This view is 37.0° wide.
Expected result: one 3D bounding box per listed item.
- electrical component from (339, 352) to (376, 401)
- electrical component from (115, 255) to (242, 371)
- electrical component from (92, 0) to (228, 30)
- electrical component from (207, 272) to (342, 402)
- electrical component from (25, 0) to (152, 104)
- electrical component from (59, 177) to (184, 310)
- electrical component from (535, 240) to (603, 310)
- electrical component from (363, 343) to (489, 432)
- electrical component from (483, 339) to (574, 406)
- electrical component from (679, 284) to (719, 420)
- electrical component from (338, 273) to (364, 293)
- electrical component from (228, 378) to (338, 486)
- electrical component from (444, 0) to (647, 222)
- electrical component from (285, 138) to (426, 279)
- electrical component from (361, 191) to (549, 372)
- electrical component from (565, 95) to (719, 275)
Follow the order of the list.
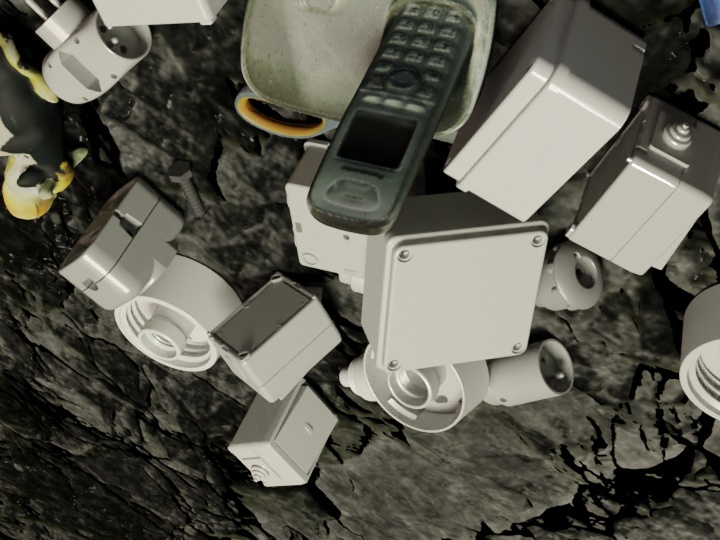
[{"bbox_3d":[0.010,0.090,0.911,0.062,0.048,0.048,-8,132,45],"label":"electrical component"},{"bbox_3d":[-0.163,0.044,0.943,0.108,0.060,0.108,16,142,13],"label":"electrical component"},{"bbox_3d":[-0.114,-0.188,0.642,0.096,0.061,0.061,4,137,27],"label":"electrical component"},{"bbox_3d":[-0.062,0.052,0.873,0.062,0.096,0.061,30,156,49],"label":"electrical component"},{"bbox_3d":[-0.194,-0.161,0.735,0.079,0.043,0.077,45,139,-21],"label":"electrical component"},{"bbox_3d":[-0.185,-0.018,0.854,0.059,0.095,0.054,43,140,-21],"label":"electrical component"},{"bbox_3d":[0.133,0.007,0.743,0.048,0.048,0.062,44,147,-22],"label":"electrical component"},{"bbox_3d":[0.053,0.075,0.838,0.099,0.064,0.099,19,127,27],"label":"electrical component"},{"bbox_3d":[0.121,0.083,0.838,0.081,0.043,0.043,-21,123,44],"label":"electrical component"},{"bbox_3d":[0.266,0.064,0.716,0.108,0.060,0.108,16,142,13],"label":"electrical component"},{"bbox_3d":[0.000,0.000,0.819,0.061,0.035,0.035,15,141,19],"label":"electrical component"},{"bbox_3d":[-0.070,0.153,0.988,0.061,0.096,0.061,-12,128,39],"label":"electrical component"},{"bbox_3d":[0.103,-0.092,0.615,0.057,0.078,0.113,29,143,-9],"label":"electrical component"},{"bbox_3d":[-0.002,-0.039,0.763,0.100,0.048,0.099,13,141,17],"label":"electrical component"},{"bbox_3d":[0.061,0.006,0.717,0.109,0.056,0.108,-6,127,-14],"label":"electrical component"},{"bbox_3d":[0.175,-0.051,0.634,0.061,0.061,0.096,28,143,-2],"label":"electrical component"}]
